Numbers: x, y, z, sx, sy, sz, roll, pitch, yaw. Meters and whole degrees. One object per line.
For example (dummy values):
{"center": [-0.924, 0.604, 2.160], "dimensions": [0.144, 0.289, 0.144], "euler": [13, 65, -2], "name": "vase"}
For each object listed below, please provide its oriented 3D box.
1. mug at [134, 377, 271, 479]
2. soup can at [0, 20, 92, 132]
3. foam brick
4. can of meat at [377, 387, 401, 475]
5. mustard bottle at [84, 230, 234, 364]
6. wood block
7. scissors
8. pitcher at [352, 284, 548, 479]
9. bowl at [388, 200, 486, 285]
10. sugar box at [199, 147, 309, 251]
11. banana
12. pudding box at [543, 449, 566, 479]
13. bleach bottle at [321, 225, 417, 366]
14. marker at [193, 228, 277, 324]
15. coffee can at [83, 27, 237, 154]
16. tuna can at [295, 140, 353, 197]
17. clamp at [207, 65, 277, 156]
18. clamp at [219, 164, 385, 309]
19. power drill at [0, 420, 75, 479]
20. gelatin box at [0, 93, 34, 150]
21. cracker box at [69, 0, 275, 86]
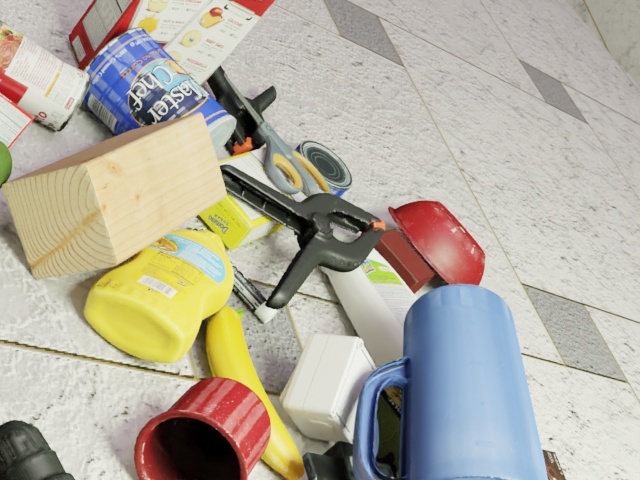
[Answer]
{"center": [-0.084, 0.171, 0.845], "dimensions": [0.081, 0.093, 0.117], "euler": [-47, 120, -66], "name": "mug"}
{"center": [-0.285, -0.160, 1.049], "dimensions": [0.102, 0.069, 0.068], "euler": [30, 31, -23], "name": "soup can"}
{"center": [0.087, 0.033, 1.268], "dimensions": [0.078, 0.053, 0.051], "euler": [51, 29, 13], "name": "foam brick"}
{"center": [0.070, 0.173, 1.054], "dimensions": [0.102, 0.058, 0.083], "euler": [52, 28, 16], "name": "can of meat"}
{"center": [-0.132, 0.037, 0.980], "dimensions": [0.096, 0.058, 0.191], "euler": [25, 28, 5], "name": "mustard bottle"}
{"center": [-0.178, -0.045, 0.973], "dimensions": [0.205, 0.091, 0.090], "euler": [-41, 118, -61], "name": "wood block"}
{"center": [-0.066, -0.118, 1.229], "dimensions": [0.202, 0.016, 0.096], "euler": [46, 26, 8], "name": "scissors"}
{"center": [0.122, 0.155, 0.963], "dimensions": [0.149, 0.145, 0.242], "euler": [52, 26, -35], "name": "pitcher"}
{"center": [0.158, 0.003, 1.345], "dimensions": [0.162, 0.055, 0.162], "euler": [47, 10, -11], "name": "bowl"}
{"center": [-0.074, -0.051, 1.191], "dimensions": [0.093, 0.048, 0.176], "euler": [48, 25, 10], "name": "sugar box"}
{"center": [-0.066, 0.127, 0.966], "dimensions": [0.069, 0.037, 0.198], "euler": [17, 38, -40], "name": "banana"}
{"center": [0.228, 0.272, 1.134], "dimensions": [0.089, 0.039, 0.113], "euler": [21, 35, -33], "name": "pudding box"}
{"center": [0.071, 0.072, 1.188], "dimensions": [0.102, 0.068, 0.251], "euler": [11, 39, -47], "name": "bleach bottle"}
{"center": [-0.090, 0.034, 1.081], "dimensions": [0.121, 0.020, 0.020], "euler": [47, 29, 8], "name": "marker"}
{"center": [-0.172, -0.139, 1.124], "dimensions": [0.140, 0.103, 0.102], "euler": [45, 29, 5], "name": "coffee can"}
{"center": [-0.001, -0.084, 1.337], "dimensions": [0.086, 0.034, 0.086], "euler": [31, 31, -21], "name": "tuna can"}
{"center": [-0.092, -0.160, 1.321], "dimensions": [0.120, 0.039, 0.171], "euler": [15, 45, -33], "name": "clamp"}
{"center": [-0.007, 0.001, 1.119], "dimensions": [0.209, 0.036, 0.164], "euler": [6, 56, -41], "name": "clamp"}
{"center": [-0.207, 0.205, 0.662], "dimensions": [0.184, 0.057, 0.187], "euler": [53, 30, 18], "name": "power drill"}
{"center": [-0.314, -0.107, 0.981], "dimensions": [0.073, 0.030, 0.089], "euler": [37, 29, -14], "name": "gelatin box"}
{"center": [-0.156, -0.265, 1.197], "dimensions": [0.163, 0.214, 0.072], "euler": [6, 48, -47], "name": "cracker box"}
